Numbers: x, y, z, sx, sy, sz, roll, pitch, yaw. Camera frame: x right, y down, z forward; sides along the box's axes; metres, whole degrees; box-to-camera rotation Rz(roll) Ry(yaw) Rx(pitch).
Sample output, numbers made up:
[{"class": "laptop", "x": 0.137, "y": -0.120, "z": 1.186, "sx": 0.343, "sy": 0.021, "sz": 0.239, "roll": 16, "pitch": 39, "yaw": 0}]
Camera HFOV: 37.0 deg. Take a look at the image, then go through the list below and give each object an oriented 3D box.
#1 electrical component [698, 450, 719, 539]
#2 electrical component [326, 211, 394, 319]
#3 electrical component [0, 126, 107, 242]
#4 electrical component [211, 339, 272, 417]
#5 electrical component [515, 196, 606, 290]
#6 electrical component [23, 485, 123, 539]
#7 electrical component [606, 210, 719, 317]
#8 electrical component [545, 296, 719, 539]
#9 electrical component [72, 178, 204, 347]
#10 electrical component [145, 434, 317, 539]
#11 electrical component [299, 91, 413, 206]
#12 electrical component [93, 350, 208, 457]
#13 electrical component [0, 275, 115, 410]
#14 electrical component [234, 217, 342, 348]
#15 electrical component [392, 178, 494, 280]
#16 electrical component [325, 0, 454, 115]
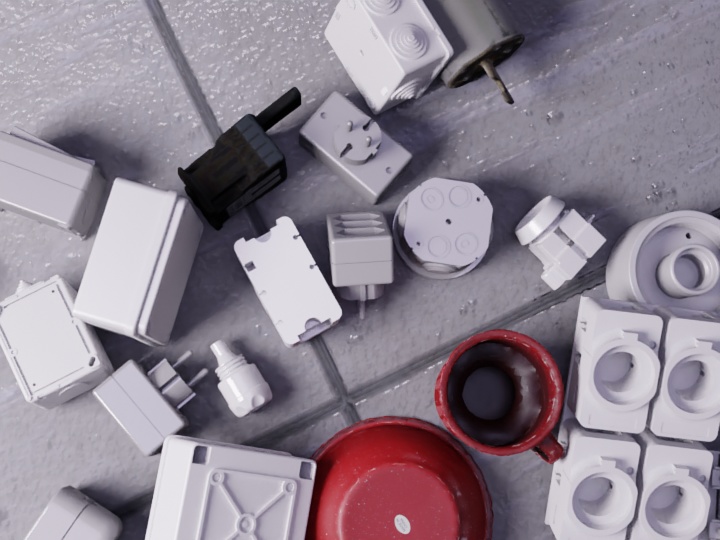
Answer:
[{"class": "electrical component", "x": 0.301, "y": 0.205, "z": 0.838, "sx": 0.079, "sy": 0.063, "sz": 0.121, "roll": 6, "pitch": 82, "yaw": -3}, {"class": "electrical component", "x": 0.000, "y": 0.000, "z": 0.851, "sx": 0.047, "sy": 0.065, "sz": 0.076, "roll": -4, "pitch": 111, "yaw": -4}, {"class": "electrical component", "x": -0.254, "y": -0.070, "z": 0.841, "sx": 0.096, "sy": 0.061, "sz": 0.061, "roll": 20, "pitch": 81, "yaw": -1}, {"class": "electrical component", "x": -0.097, "y": 0.083, "z": 0.844, "sx": 0.035, "sy": 0.035, "sz": 0.061, "roll": -31, "pitch": 83, "yaw": -7}, {"class": "electrical component", "x": 0.160, "y": -0.027, "z": 0.872, "sx": 0.055, "sy": 0.048, "sz": 0.066, "roll": 44, "pitch": 82, "yaw": -5}, {"class": "electrical component", "x": -0.224, "y": 0.218, "z": 0.806, "sx": 0.059, "sy": 0.053, "sz": 0.095, "roll": 33, "pitch": 81, "yaw": 1}, {"class": "electrical component", "x": 0.259, "y": 0.003, "z": 0.865, "sx": 0.108, "sy": 0.060, "sz": 0.108, "roll": 0, "pitch": 82, "yaw": -3}, {"class": "electrical component", "x": 0.212, "y": 0.122, "z": 0.818, "sx": 0.105, "sy": 0.060, "sz": 0.186, "roll": 7, "pitch": 99, "yaw": -2}, {"class": "electrical component", "x": -0.166, "y": -0.003, "z": 0.815, "sx": 0.056, "sy": 0.108, "sz": 0.108, "roll": 16, "pitch": 81, "yaw": 1}, {"class": "electrical component", "x": -0.097, "y": 0.184, "z": 0.797, "sx": 0.109, "sy": 0.056, "sz": 0.108, "roll": 15, "pitch": 79, "yaw": -32}, {"class": "electrical component", "x": -0.003, "y": -0.101, "z": 0.855, "sx": 0.083, "sy": 0.075, "sz": 0.047, "roll": 40, "pitch": 82, "yaw": 2}, {"class": "electrical component", "x": -0.153, "y": 0.095, "z": 0.832, "sx": 0.077, "sy": 0.047, "sz": 0.065, "roll": -40, "pitch": 86, "yaw": -8}, {"class": "electrical component", "x": -0.239, "y": 0.052, "z": 0.829, "sx": 0.062, "sy": 0.061, "sz": 0.096, "roll": -27, "pitch": 77, "yaw": -7}, {"class": "electrical component", "x": -0.056, "y": 0.011, "z": 0.846, "sx": 0.050, "sy": 0.055, "sz": 0.089, "roll": -29, "pitch": 85, "yaw": -7}, {"class": "electrical component", "x": 0.068, "y": -0.034, "z": 0.863, "sx": 0.080, "sy": 0.051, "sz": 0.080, "roll": 1, "pitch": 82, "yaw": -4}, {"class": "electrical component", "x": 0.020, "y": -0.182, "z": 0.858, "sx": 0.048, "sy": 0.100, "sz": 0.099, "roll": -30, "pitch": 85, "yaw": -21}]
